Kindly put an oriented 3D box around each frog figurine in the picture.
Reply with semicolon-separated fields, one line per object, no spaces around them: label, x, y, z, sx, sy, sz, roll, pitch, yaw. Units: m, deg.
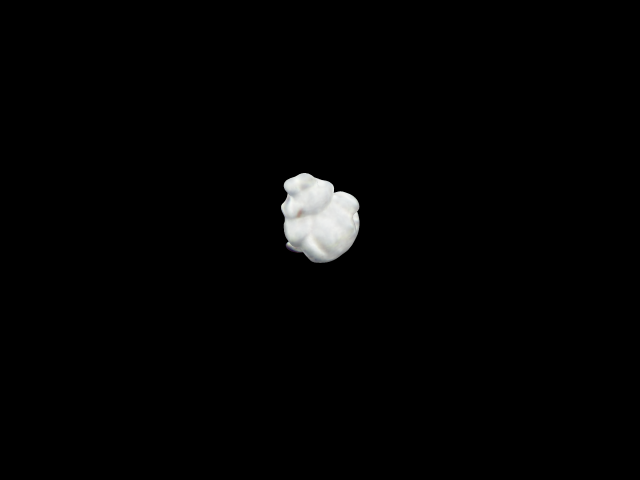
frog figurine;0.003;-0.043;0.850;0.138;0.125;0.155;-21;-34;-15
